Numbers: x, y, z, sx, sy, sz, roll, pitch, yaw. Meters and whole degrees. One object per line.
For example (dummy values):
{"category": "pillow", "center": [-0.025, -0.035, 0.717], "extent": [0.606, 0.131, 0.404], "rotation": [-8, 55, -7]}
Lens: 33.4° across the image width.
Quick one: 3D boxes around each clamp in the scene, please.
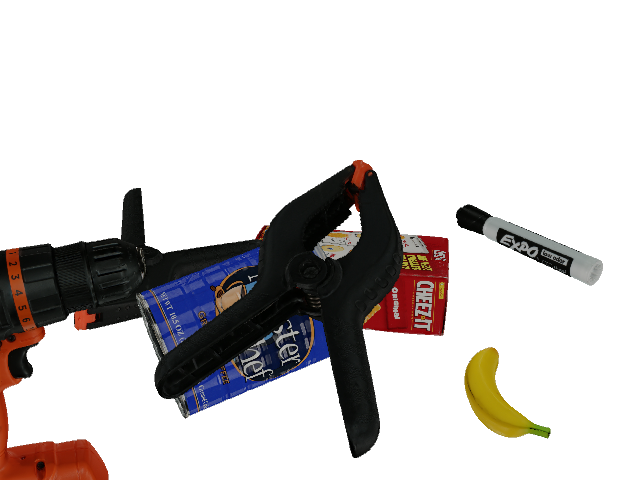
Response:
{"category": "clamp", "center": [0.004, 0.033, 0.565], "extent": [0.120, 0.171, 0.039], "rotation": [25, -26, 18]}
{"category": "clamp", "center": [-0.176, 0.018, 1.033], "extent": [0.165, 0.036, 0.209], "rotation": [26, 37, 23]}

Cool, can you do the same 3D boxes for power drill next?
{"category": "power drill", "center": [-0.193, 0.092, 0.696], "extent": [0.184, 0.188, 0.057], "rotation": [-11, 26, -8]}

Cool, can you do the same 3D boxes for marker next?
{"category": "marker", "center": [0.147, 0.001, 0.769], "extent": [0.121, 0.020, 0.020], "rotation": [28, 18, 39]}

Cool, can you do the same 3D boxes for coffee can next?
{"category": "coffee can", "center": [-0.058, 0.063, 0.826], "extent": [0.140, 0.103, 0.103], "rotation": [-21, 5, -13]}

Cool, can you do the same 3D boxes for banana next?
{"category": "banana", "center": [0.207, 0.183, 1.277], "extent": [0.069, 0.037, 0.198], "rotation": [9, 23, -15]}

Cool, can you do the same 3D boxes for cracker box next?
{"category": "cracker box", "center": [0.028, 0.041, 1.138], "extent": [0.214, 0.072, 0.164], "rotation": [4, 15, 6]}
